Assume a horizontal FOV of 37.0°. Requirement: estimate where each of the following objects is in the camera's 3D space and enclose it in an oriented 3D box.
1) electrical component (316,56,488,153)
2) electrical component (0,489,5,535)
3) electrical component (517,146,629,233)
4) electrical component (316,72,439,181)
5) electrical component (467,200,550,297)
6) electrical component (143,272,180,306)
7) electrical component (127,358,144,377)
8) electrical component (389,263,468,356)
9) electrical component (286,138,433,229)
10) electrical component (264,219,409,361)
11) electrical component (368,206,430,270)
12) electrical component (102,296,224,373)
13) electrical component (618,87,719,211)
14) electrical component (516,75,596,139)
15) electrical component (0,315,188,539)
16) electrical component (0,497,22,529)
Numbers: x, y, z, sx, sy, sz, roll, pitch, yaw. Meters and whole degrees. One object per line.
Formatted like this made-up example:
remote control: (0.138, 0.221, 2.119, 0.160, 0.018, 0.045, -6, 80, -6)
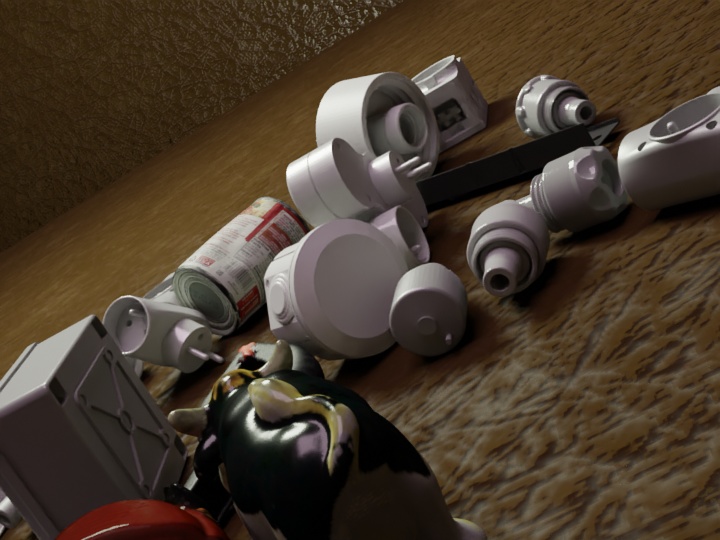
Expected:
electrical component: (0.039, -0.135, 1.010, 0.150, 0.061, 0.089, -28, 16, 18)
electrical component: (-0.288, 0.151, 0.728, 0.064, 0.099, 0.099, -29, 14, 39)
electrical component: (0.115, -0.041, 0.604, 0.062, 0.043, 0.043, -23, 18, 37)
electrical component: (0.022, -0.114, 0.903, 0.060, 0.108, 0.108, -10, 27, 43)
electrical component: (0.078, -0.008, 0.575, 0.043, 0.043, 0.062, -26, 18, 25)
electrical component: (-0.174, 0.042, 0.930, 0.079, 0.044, 0.077, -30, 16, 13)
electrical component: (-0.246, 0.098, 0.885, 0.138, 0.052, 0.074, -38, 16, -16)
electrical component: (0.039, 0.016, 0.587, 0.040, 0.040, 0.078, -29, 16, 17)
electrical component: (0.015, -0.059, 0.749, 0.074, 0.052, 0.138, -27, -18, 22)
electrical component: (-0.014, 0.014, 0.628, 0.080, 0.080, 0.051, -43, 13, -33)
electrical component: (0.000, 0.000, 0.709, 0.077, 0.043, 0.079, -27, 16, 23)
electrical component: (-0.136, 0.052, 0.795, 0.079, 0.077, 0.043, 23, 91, 28)
electrical component: (0.183, -0.069, 0.548, 0.077, 0.044, 0.079, -15, 24, 50)
electrical component: (0.145, -0.114, 0.770, 0.048, 0.048, 0.062, -36, 22, -11)
electrical component: (-0.153, 0.096, 0.600, 0.056, 0.108, 0.108, -28, 16, 9)
electrical component: (-0.212, 0.141, 0.704, 0.043, 0.043, 0.062, -20, 22, 41)
